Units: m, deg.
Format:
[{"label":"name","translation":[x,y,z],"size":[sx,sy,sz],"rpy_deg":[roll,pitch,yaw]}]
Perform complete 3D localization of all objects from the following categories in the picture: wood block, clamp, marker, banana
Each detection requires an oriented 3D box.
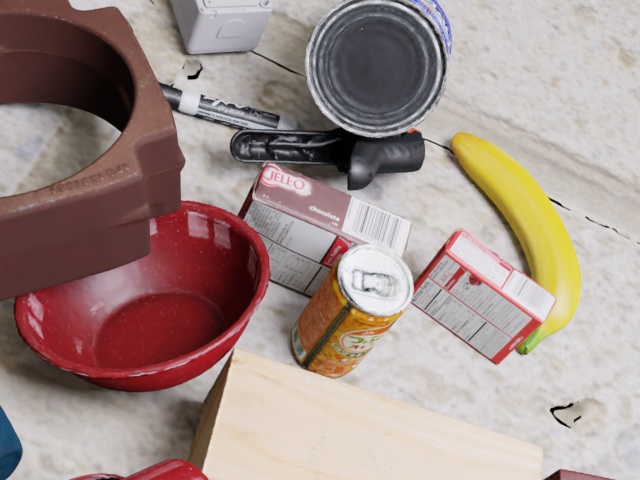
[{"label":"wood block","translation":[0.024,0.153,0.666],"size":[0.206,0.091,0.090],"rpy_deg":[19,54,-9]},{"label":"clamp","translation":[0.032,-0.064,0.796],"size":[0.171,0.039,0.120],"rpy_deg":[-11,28,-42]},{"label":"marker","translation":[-0.077,-0.100,0.828],"size":[0.121,0.020,0.020],"rpy_deg":[14,56,-12]},{"label":"banana","translation":[0.163,-0.006,0.850],"size":[0.069,0.037,0.198],"rpy_deg":[-3,61,-24]}]

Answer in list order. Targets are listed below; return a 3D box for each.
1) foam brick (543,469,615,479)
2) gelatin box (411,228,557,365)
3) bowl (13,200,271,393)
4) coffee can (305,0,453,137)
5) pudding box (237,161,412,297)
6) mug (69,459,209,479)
[{"label":"foam brick","translation":[0.173,0.202,0.717],"size":[0.053,0.051,0.078],"rpy_deg":[15,56,-10]},{"label":"gelatin box","translation":[0.117,0.042,0.781],"size":[0.089,0.073,0.030],"rpy_deg":[37,53,5]},{"label":"bowl","translation":[-0.108,0.044,0.682],"size":[0.162,0.055,0.162],"rpy_deg":[-5,41,4]},{"label":"coffee can","translation":[0.048,-0.142,0.813],"size":[0.103,0.103,0.140],"rpy_deg":[29,19,-2]},{"label":"pudding box","translation":[-0.005,0.001,0.750],"size":[0.113,0.090,0.039],"rpy_deg":[24,56,-6]},{"label":"mug","translation":[-0.100,0.159,0.551],"size":[0.081,0.093,0.117],"rpy_deg":[-19,33,-35]}]
